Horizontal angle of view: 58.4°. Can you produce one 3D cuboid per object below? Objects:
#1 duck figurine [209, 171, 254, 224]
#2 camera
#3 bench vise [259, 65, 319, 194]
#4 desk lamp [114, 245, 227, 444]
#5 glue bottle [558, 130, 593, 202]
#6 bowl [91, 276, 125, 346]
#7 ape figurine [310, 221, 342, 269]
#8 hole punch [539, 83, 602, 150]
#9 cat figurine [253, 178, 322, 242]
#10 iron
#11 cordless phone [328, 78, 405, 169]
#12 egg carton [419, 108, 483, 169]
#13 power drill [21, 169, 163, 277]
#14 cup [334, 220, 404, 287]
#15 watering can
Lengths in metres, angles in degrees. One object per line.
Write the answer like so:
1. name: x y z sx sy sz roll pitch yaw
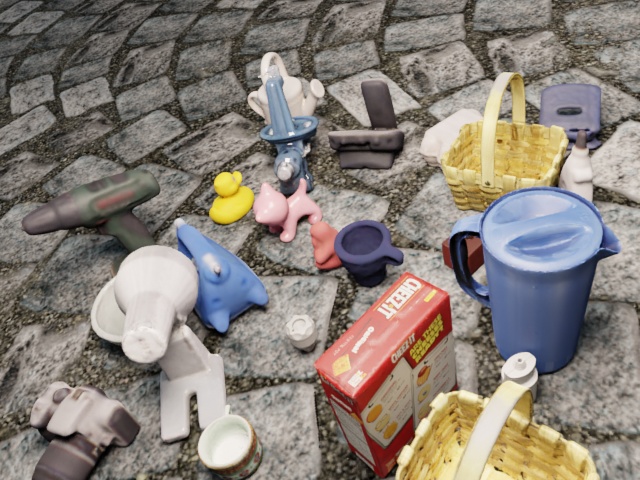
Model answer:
1. duck figurine: -0.182 -0.090 1.125 0.077 0.086 0.105 20 56 32
2. camera: -0.357 0.279 0.809 0.142 0.101 0.137 6 49 23
3. bench vise: -0.056 -0.213 1.109 0.121 0.220 0.207 -20 44 -2
4. desk lamp: -0.214 0.141 0.817 0.118 0.214 0.203 -18 44 0
5. glue bottle: 0.398 -0.097 0.884 0.037 0.173 0.078 -11 45 7
6. bowl: -0.291 0.120 0.963 0.167 0.075 0.167 -9 45 9
7. ape figurine: 0.009 0.003 0.969 0.076 0.092 0.078 8 50 24
8. hole punch: 0.459 -0.225 1.050 0.108 0.091 0.101 3 48 20
9. cat figurine: -0.067 -0.061 1.038 0.128 0.118 0.067 -37 47 -18
10. iron: -0.197 0.032 0.971 0.119 0.142 0.257 -34 46 -16
11. cordless phone: 0.082 -0.234 1.111 0.147 0.185 0.094 -1 47 17
12. egg carton: 0.269 -0.188 1.090 0.150 0.069 0.107 -34 46 -16
13. power drill: -0.377 -0.019 1.030 0.230 0.209 0.075 -36 47 -18
14. cup: 0.086 0.033 0.913 0.117 0.095 0.092 19 55 32
15. watering can: -0.076 -0.312 1.231 0.172 0.194 0.101 -12 44 6
